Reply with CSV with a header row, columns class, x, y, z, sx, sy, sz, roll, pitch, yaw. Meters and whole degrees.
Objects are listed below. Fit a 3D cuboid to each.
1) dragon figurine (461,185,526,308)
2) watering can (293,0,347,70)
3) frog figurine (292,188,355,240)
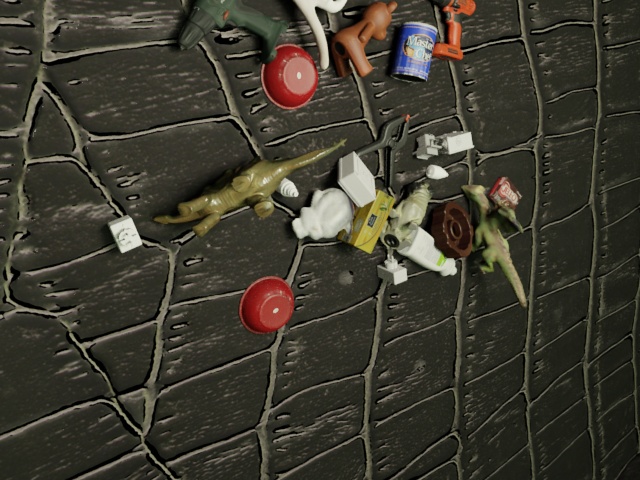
class,x,y,z,sx,sy,sz,roll,pitch,yaw
dragon figurine,0.563,-0.005,1.610,0.122,0.417,0.238,-23,152,-9
watering can,-0.026,-0.599,1.213,0.223,0.104,0.349,12,86,-33
frog figurine,0.004,-0.068,1.352,0.160,0.120,0.139,-7,72,-22
